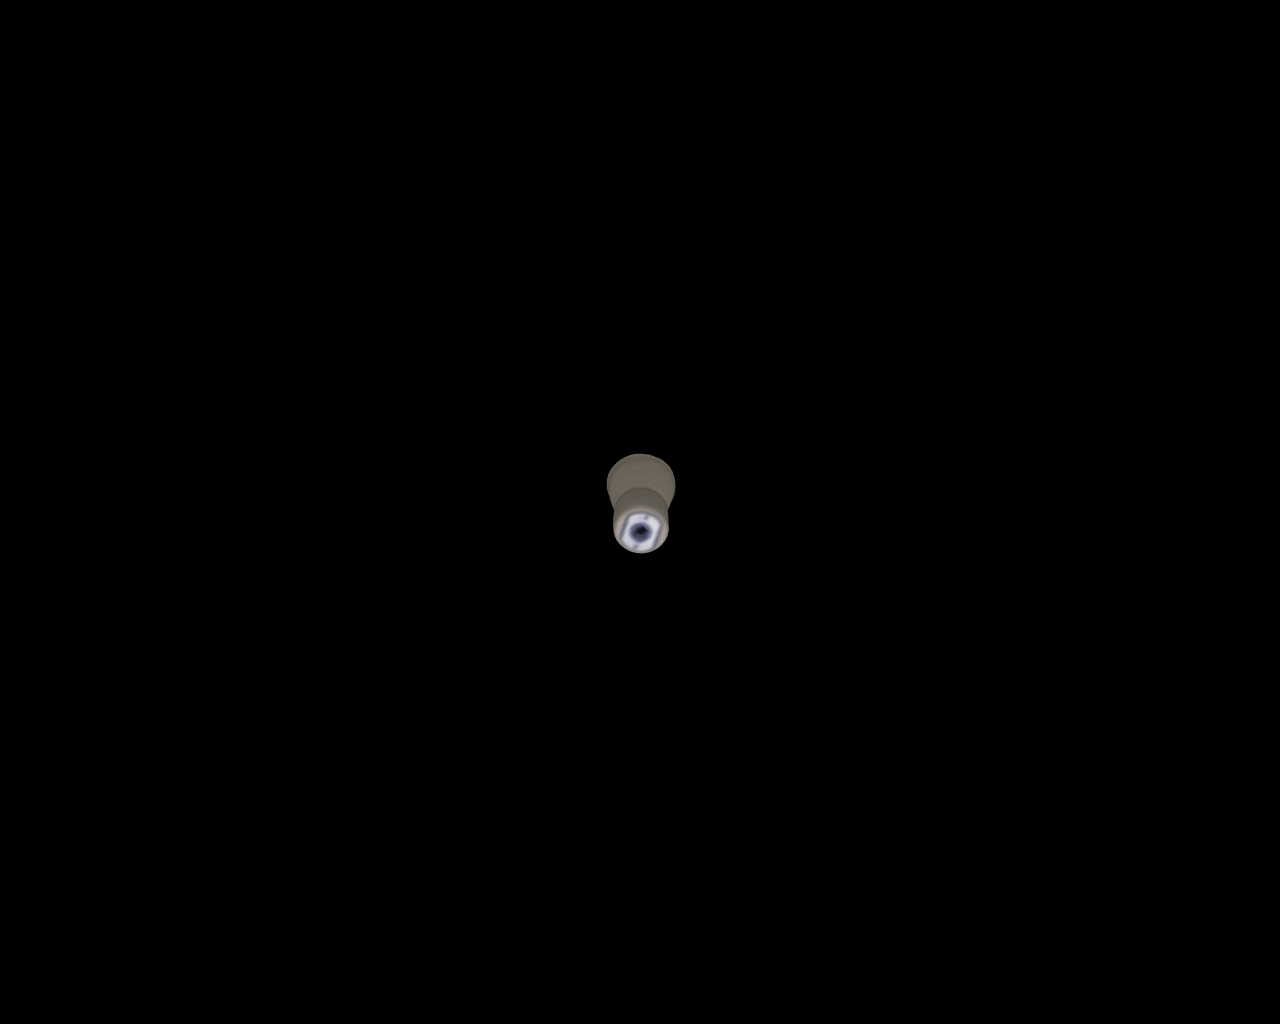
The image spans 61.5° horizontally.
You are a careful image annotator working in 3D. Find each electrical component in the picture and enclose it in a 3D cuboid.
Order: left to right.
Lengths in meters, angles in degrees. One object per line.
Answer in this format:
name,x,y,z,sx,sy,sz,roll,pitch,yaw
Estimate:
electrical component,0.001,-0.003,0.650,0.044,0.044,0.065,0,29,0
